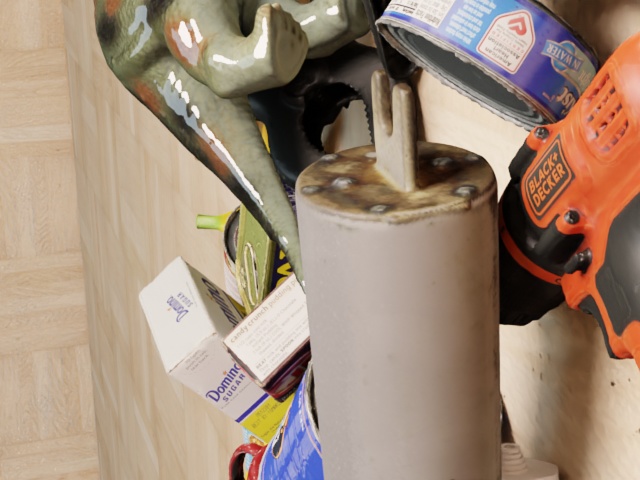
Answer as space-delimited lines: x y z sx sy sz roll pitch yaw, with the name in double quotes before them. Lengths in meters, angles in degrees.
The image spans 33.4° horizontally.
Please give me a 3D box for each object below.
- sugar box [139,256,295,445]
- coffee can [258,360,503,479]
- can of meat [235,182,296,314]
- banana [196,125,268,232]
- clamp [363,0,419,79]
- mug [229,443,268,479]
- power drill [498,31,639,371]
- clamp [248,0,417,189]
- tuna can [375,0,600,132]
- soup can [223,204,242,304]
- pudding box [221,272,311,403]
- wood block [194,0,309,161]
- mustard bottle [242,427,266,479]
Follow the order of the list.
"sugar box" -0.037 0.091 0.703 0.176 0.048 0.093 45 -174 -35
"coffee can" 0.027 0.114 0.585 0.140 0.102 0.103 112 147 -56
"can of meat" -0.004 0.001 0.674 0.057 0.083 0.102 -116 26 -46
"banana" -0.037 -0.034 0.791 0.198 0.069 0.037 133 142 -59
"clamp" 0.027 -0.144 0.520 0.171 0.039 0.120 62 165 -11
"mug" -0.024 0.193 0.784 0.117 0.093 0.081 36 129 35
"power drill" 0.111 0.047 0.376 0.185 0.057 0.188 110 148 -62
"clamp" -0.012 -0.085 0.633 0.036 0.165 0.210 30 -153 -53
"tuna can" 0.067 -0.077 0.424 0.034 0.086 0.086 -57 24 3
"soup can" -0.036 0.020 0.782 0.102 0.068 0.068 95 162 -63
"pudding box" 0.002 0.037 0.589 0.039 0.113 0.090 43 173 12
"wood block" -0.061 -0.172 0.780 0.090 0.090 0.206 120 140 -62
"mustard bottle" -0.037 0.151 0.872 0.096 0.058 0.191 -174 78 -73
